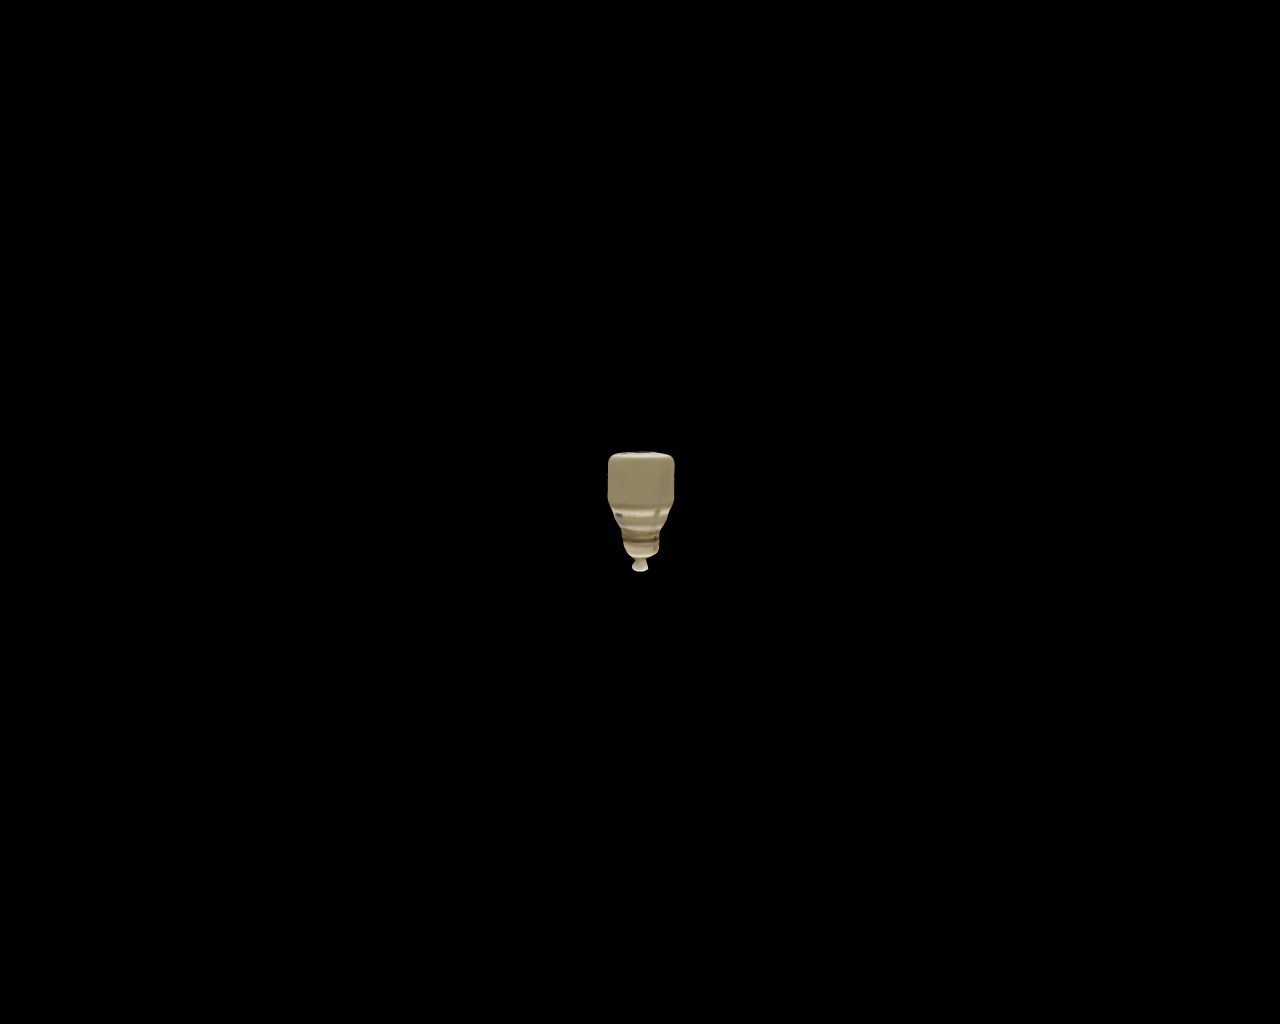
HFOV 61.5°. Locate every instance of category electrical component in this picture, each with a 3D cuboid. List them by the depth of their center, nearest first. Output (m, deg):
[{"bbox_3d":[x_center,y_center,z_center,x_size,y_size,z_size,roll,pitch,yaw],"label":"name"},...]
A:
[{"bbox_3d":[0.001,-0.003,0.650,0.040,0.078,0.040,0,7,0],"label":"electrical component"}]
